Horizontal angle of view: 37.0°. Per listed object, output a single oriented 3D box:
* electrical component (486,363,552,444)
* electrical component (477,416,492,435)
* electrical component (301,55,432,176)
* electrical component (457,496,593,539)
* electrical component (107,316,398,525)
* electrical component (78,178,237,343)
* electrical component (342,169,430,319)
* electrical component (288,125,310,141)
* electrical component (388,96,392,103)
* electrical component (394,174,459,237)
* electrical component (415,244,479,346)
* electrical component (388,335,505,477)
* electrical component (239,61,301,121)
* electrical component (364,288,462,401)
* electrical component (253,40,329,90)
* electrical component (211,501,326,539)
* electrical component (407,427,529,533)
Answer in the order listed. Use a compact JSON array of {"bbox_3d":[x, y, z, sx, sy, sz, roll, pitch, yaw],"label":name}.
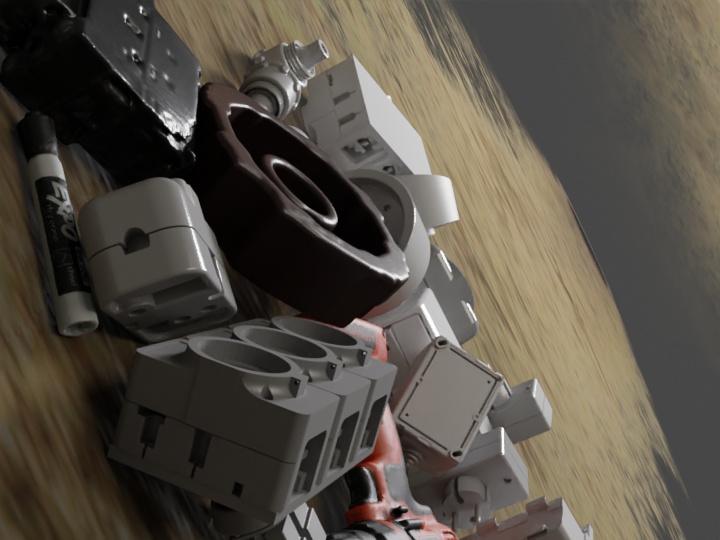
[{"bbox_3d":[0.127,0.124,1.011,0.075,0.083,0.047,62,18,-8],"label":"electrical component"},{"bbox_3d":[0.089,0.137,0.958,0.081,0.042,0.064,67,15,3],"label":"electrical component"},{"bbox_3d":[0.009,-0.120,1.036,0.150,0.062,0.089,42,29,-51],"label":"electrical component"},{"bbox_3d":[0.103,0.214,0.761,0.063,0.121,0.078,59,18,-10],"label":"electrical component"},{"bbox_3d":[-0.047,0.067,0.555,0.150,0.089,0.061,-11,118,-72],"label":"electrical component"},{"bbox_3d":[-0.103,-0.006,0.547,0.095,0.054,0.059,71,0,-72],"label":"electrical component"},{"bbox_3d":[0.001,-0.014,0.806,0.060,0.108,0.108,52,21,-52],"label":"electrical component"},{"bbox_3d":[-0.062,-0.080,0.807,0.066,0.048,0.055,59,26,-20],"label":"electrical component"},{"bbox_3d":[0.023,-0.152,1.146,0.055,0.045,0.045,65,18,0],"label":"electrical component"},{"bbox_3d":[0.039,-0.056,0.985,0.099,0.099,0.064,-19,90,-72],"label":"electrical component"},{"bbox_3d":[0.063,0.027,0.967,0.095,0.059,0.054,62,-17,-8],"label":"electrical component"},{"bbox_3d":[0.054,0.109,0.809,0.062,0.061,0.096,33,62,-1],"label":"electrical component"},{"bbox_3d":[-0.076,-0.133,0.844,0.048,0.048,0.062,58,26,-21],"label":"electrical component"},{"bbox_3d":[0.047,0.074,0.887,0.096,0.062,0.061,63,18,-7],"label":"electrical component"},{"bbox_3d":[-0.057,-0.175,0.919,0.048,0.062,0.048,54,21,-31],"label":"electrical component"},{"bbox_3d":[-0.048,0.135,0.563,0.066,0.048,0.055,-73,143,-65],"label":"electrical component"},{"bbox_3d":[0.082,0.172,0.820,0.047,0.083,0.075,59,19,-20],"label":"electrical component"}]
